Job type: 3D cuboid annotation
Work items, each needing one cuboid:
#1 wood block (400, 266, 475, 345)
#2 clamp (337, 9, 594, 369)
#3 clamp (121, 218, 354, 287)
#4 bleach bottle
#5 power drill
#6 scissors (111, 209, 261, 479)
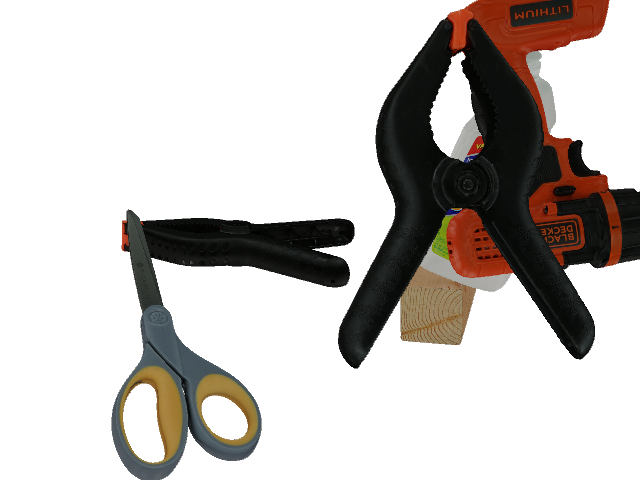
[{"bbox_3d":[0.183,0.072,1.622,0.091,0.090,0.206,3,22,13],"label":"wood block"},{"bbox_3d":[0.057,-0.018,0.503,0.120,0.171,0.039,-10,-3,-9],"label":"clamp"},{"bbox_3d":[-0.068,0.005,0.919,0.210,0.036,0.164,2,13,-4],"label":"clamp"},{"bbox_3d":[0.165,-0.073,1.044,0.103,0.251,0.068,22,38,18],"label":"bleach bottle"},{"bbox_3d":[0.168,-0.073,0.718,0.184,0.187,0.057,-8,-1,-3],"label":"power drill"},{"bbox_3d":[-0.083,0.060,0.660,0.096,0.201,0.016,11,-46,-13],"label":"scissors"}]
